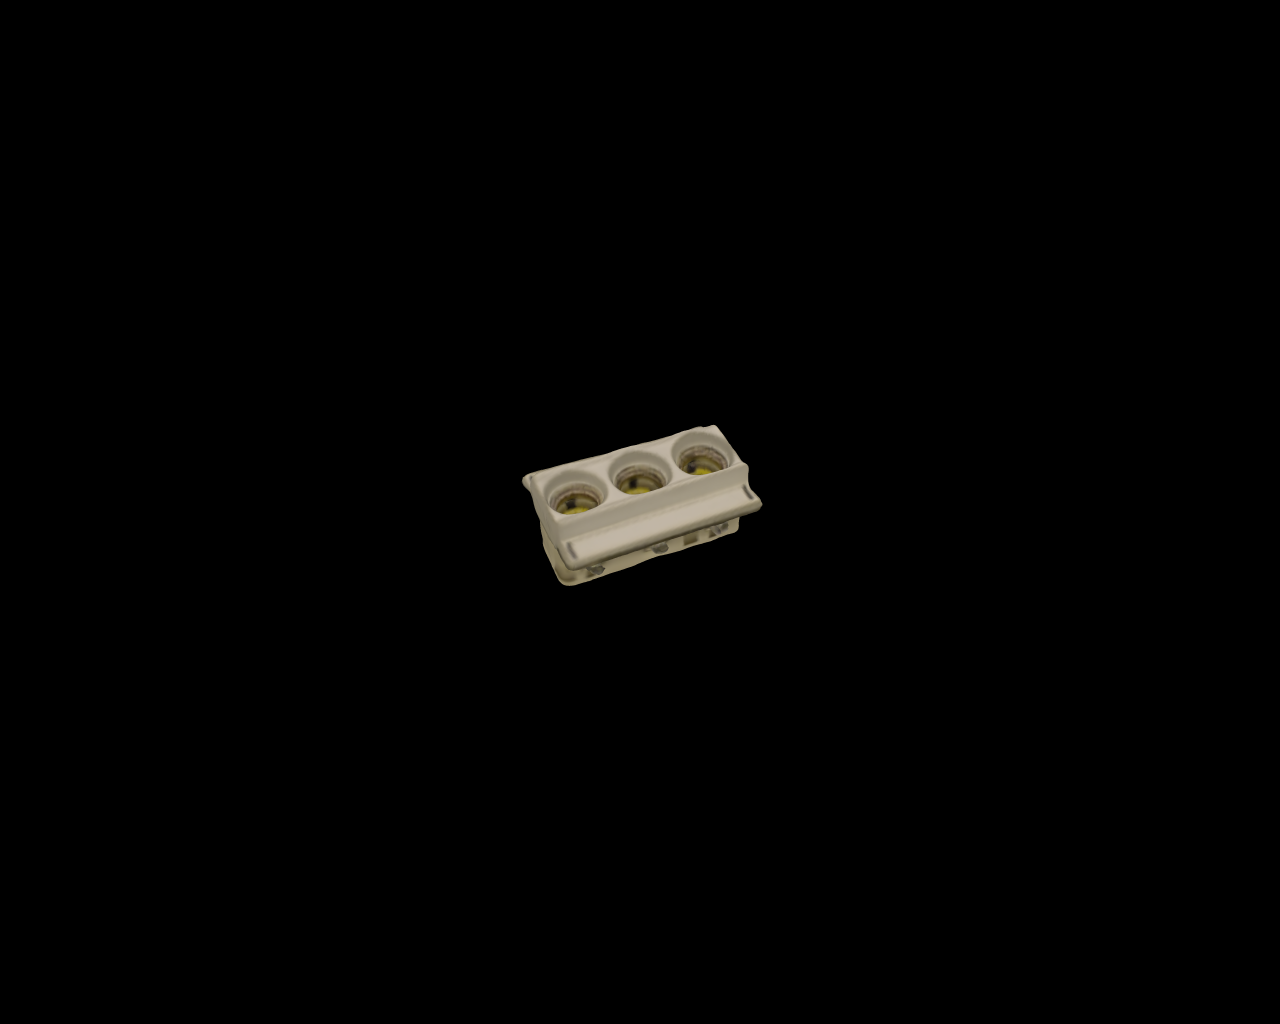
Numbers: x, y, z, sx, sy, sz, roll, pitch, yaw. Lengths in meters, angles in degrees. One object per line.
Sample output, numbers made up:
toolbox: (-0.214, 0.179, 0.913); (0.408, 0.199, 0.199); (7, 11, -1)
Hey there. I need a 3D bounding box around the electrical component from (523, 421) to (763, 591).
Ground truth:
electrical component: (0.001, -0.003, 0.650); (0.121, 0.063, 0.079); (-17, 48, -16)
